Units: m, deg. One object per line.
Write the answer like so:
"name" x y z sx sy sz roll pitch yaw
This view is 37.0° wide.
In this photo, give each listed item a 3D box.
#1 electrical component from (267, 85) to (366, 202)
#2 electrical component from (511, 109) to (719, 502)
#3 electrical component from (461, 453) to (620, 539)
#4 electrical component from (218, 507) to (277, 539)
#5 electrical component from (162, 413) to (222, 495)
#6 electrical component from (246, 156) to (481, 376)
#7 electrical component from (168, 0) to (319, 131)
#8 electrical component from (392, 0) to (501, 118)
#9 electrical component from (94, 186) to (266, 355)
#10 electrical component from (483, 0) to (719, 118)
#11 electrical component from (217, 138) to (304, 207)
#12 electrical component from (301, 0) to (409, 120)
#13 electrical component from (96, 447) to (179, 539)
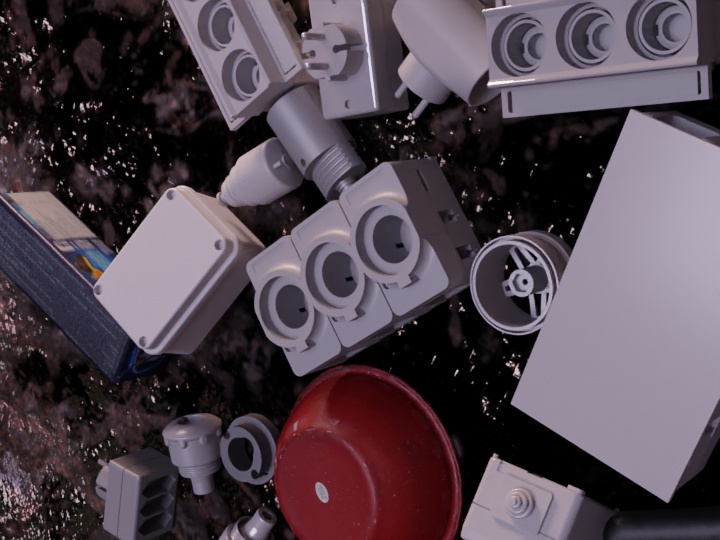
"electrical component" -0.025 -0.083 0.745 0.043 0.043 0.081 -44 71 34
"electrical component" 0.173 0.017 0.599 0.105 0.060 0.186 31 115 30
"electrical component" 0.105 0.154 0.643 0.062 0.096 0.061 19 81 34
"electrical component" -0.087 0.214 0.844 0.048 0.048 0.062 43 114 24
"electrical component" -0.131 0.149 0.867 0.048 0.048 0.062 1 106 37
"electrical component" 0.000 0.000 0.728 0.150 0.062 0.089 -34 77 36
"electrical component" -0.082 -0.172 0.760 0.079 0.063 0.121 -34 77 36
"electrical component" 0.051 -0.132 0.677 0.077 0.044 0.079 51 124 19
"electrical component" -0.137 0.002 0.816 0.078 0.057 0.113 44 102 23
"electrical component" 0.138 -0.129 0.599 0.121 0.063 0.078 0 98 38
"electrical component" -0.076 -0.066 0.788 0.078 0.040 0.040 -25 82 38
"electrical component" -0.012 -0.142 0.704 0.047 0.076 0.083 -4 96 38
"electrical component" -0.200 0.186 0.923 0.077 0.047 0.065 20 109 34
